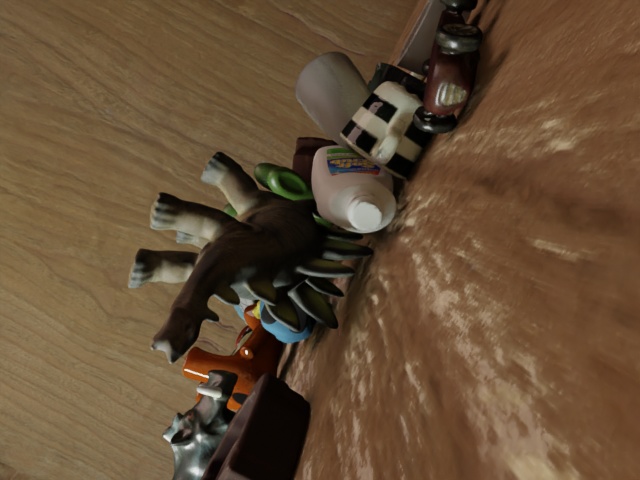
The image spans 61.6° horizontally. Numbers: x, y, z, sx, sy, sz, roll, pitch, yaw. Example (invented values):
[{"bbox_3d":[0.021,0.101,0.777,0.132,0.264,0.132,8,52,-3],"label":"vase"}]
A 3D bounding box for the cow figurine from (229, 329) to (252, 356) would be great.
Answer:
[{"bbox_3d":[-0.134,0.228,0.958,0.194,0.085,0.127,-59,6,32],"label":"cow figurine"}]

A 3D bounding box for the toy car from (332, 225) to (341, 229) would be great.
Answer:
[{"bbox_3d":[-0.002,-0.003,0.995,0.201,0.056,0.073,123,167,-66],"label":"toy car"}]

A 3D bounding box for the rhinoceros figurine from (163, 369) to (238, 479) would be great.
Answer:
[{"bbox_3d":[-0.128,0.246,0.616,0.073,0.112,0.190,129,160,-80],"label":"rhinoceros figurine"}]

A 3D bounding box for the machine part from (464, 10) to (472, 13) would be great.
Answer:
[{"bbox_3d":[0.191,-0.330,0.504,0.243,0.079,0.079,-58,7,47],"label":"machine part"}]

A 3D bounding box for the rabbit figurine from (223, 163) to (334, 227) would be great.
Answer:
[{"bbox_3d":[-0.055,-0.038,0.797,0.170,0.158,0.121,-29,24,-20],"label":"rabbit figurine"}]

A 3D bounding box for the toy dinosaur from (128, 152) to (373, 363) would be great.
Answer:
[{"bbox_3d":[-0.050,0.000,0.570,0.105,0.199,0.471,-62,2,23],"label":"toy dinosaur"}]

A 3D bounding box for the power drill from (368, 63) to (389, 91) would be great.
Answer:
[{"bbox_3d":[0.102,-0.225,1.017,0.232,0.086,0.207,123,166,-77],"label":"power drill"}]

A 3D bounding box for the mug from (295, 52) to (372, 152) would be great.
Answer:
[{"bbox_3d":[0.028,-0.155,0.659,0.081,0.107,0.109,-25,-27,-11],"label":"mug"}]

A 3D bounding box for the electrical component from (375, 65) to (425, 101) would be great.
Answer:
[{"bbox_3d":[0.102,-0.177,0.664,0.119,0.075,0.048,117,178,-72],"label":"electrical component"}]

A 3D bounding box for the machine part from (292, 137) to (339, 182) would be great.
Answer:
[{"bbox_3d":[-0.009,-0.114,1.135,0.201,0.087,0.201,-66,-17,-79],"label":"machine part"}]

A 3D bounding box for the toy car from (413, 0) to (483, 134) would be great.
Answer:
[{"bbox_3d":[0.126,-0.175,0.513,0.202,0.053,0.089,-68,-12,-53],"label":"toy car"}]

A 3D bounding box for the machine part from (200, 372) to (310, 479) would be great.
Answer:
[{"bbox_3d":[-0.069,0.212,0.484,0.179,0.056,0.179,-61,4,7],"label":"machine part"}]

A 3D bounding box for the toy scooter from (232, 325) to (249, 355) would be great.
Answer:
[{"bbox_3d":[-0.108,0.171,1.066,0.183,0.075,0.135,-54,9,45],"label":"toy scooter"}]

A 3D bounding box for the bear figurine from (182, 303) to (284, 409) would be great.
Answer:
[{"bbox_3d":[-0.099,0.142,0.787,0.120,0.132,0.196,83,-163,-48],"label":"bear figurine"}]

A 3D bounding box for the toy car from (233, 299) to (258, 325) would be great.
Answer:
[{"bbox_3d":[-0.104,0.080,0.890,0.103,0.109,0.161,-134,29,-65],"label":"toy car"}]

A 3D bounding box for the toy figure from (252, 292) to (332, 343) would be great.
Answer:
[{"bbox_3d":[-0.032,0.082,0.672,0.089,0.082,0.180,-45,-6,-9],"label":"toy figure"}]
